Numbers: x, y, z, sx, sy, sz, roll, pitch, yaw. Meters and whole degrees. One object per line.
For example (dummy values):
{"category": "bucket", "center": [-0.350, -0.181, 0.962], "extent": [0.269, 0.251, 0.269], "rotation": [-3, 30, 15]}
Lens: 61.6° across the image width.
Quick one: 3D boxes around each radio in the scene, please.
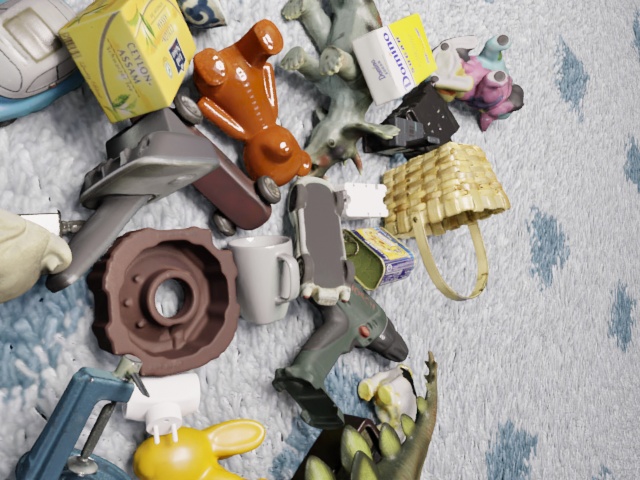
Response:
{"category": "radio", "center": [0.018, 0.368, 0.737], "extent": [0.229, 0.073, 0.131], "rotation": [-50, 116, -32]}

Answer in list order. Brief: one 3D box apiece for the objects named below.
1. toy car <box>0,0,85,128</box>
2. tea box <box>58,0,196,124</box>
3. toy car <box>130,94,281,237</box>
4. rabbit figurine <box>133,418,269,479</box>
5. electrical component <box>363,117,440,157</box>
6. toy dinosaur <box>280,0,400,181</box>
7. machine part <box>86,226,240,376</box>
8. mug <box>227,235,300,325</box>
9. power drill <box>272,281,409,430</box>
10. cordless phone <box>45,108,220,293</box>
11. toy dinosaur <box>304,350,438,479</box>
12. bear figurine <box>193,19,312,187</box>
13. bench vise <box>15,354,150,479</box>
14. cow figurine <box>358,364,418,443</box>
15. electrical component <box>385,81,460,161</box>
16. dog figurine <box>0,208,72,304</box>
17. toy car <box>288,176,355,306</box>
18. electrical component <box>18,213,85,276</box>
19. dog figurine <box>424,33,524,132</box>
{"category": "toy car", "center": [-0.285, -0.185, 0.517], "extent": [0.109, 0.103, 0.162], "rotation": [53, 53, -22]}
{"category": "tea box", "center": [-0.189, -0.205, 0.556], "extent": [0.170, 0.068, 0.098], "rotation": [-94, 166, -51]}
{"category": "toy car", "center": [-0.136, -0.088, 0.648], "extent": [0.202, 0.089, 0.053], "rotation": [45, 23, -26]}
{"category": "rabbit figurine", "center": [-0.125, 0.272, 0.603], "extent": [0.173, 0.122, 0.162], "rotation": [46, 53, -5]}
{"category": "electrical component", "center": [0.133, -0.167, 0.866], "extent": [0.075, 0.119, 0.047], "rotation": [0, 86, -39]}
{"category": "toy dinosaur", "center": [0.044, -0.286, 0.810], "extent": [0.192, 0.131, 0.405], "rotation": [29, 62, -48]}
{"category": "machine part", "center": [-0.174, 0.067, 0.616], "extent": [0.179, 0.056, 0.179], "rotation": [4, 83, -42]}
{"category": "mug", "center": [-0.065, 0.053, 0.685], "extent": [0.081, 0.110, 0.107], "rotation": [-17, 110, -48]}
{"category": "power drill", "center": [0.035, 0.158, 0.759], "extent": [0.231, 0.086, 0.207], "rotation": [52, 51, -21]}
{"category": "cordless phone", "center": [-0.194, -0.034, 0.530], "extent": [0.088, 0.147, 0.184], "rotation": [48, 41, -28]}
{"category": "toy dinosaur", "center": [0.063, 0.345, 0.667], "extent": [0.471, 0.105, 0.198], "rotation": [-45, 110, -40]}
{"category": "bear figurine", "center": [-0.077, -0.150, 0.680], "extent": [0.120, 0.132, 0.195], "rotation": [-32, 102, -20]}
{"category": "bench vise", "center": [-0.244, 0.211, 0.483], "extent": [0.223, 0.129, 0.240], "rotation": [32, 83, -43]}
{"category": "cow figurine", "center": [0.124, 0.286, 0.846], "extent": [0.098, 0.068, 0.167], "rotation": [-17, 97, -46]}
{"category": "electrical component", "center": [0.190, -0.197, 0.960], "extent": [0.134, 0.058, 0.115], "rotation": [52, 58, -24]}
{"category": "dog figurine", "center": [-0.322, 0.057, 0.438], "extent": [0.172, 0.121, 0.190], "rotation": [17, 76, -1]}
{"category": "toy car", "center": [-0.002, -0.002, 0.730], "extent": [0.073, 0.056, 0.202], "rotation": [8, 55, -21]}
{"category": "electrical component", "center": [-0.286, 0.005, 0.547], "extent": [0.094, 0.021, 0.063], "rotation": [-4, 89, -41]}
{"category": "dog figurine", "center": [0.300, -0.290, 1.043], "extent": [0.219, 0.192, 0.108], "rotation": [43, 49, -70]}
